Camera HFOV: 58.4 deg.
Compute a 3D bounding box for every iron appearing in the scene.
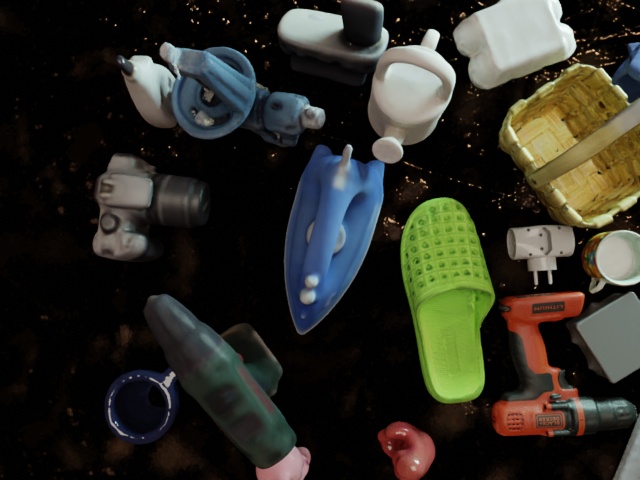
[{"bbox_3d":[0.007,0.003,0.735,0.118,0.141,0.258,15,87,3],"label":"iron"}]

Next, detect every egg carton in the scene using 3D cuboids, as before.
[{"bbox_3d":[0.263,-0.273,0.779,0.150,0.069,0.107,-22,86,1],"label":"egg carton"}]

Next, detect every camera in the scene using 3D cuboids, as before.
[{"bbox_3d":[-0.223,-0.040,0.767,0.136,0.101,0.143,6,87,3],"label":"camera"}]

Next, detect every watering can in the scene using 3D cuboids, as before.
[{"bbox_3d":[0.114,-0.181,0.716,0.101,0.194,0.173,-1,86,2],"label":"watering can"}]

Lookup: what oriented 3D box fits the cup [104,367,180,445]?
[{"bbox_3d":[-0.213,0.201,0.754,0.091,0.095,0.118,43,89,4],"label":"cup"}]

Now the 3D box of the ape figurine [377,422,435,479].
[{"bbox_3d":[0.113,0.280,0.738,0.076,0.092,0.078,4,86,3],"label":"ape figurine"}]

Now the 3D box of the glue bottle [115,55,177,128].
[{"bbox_3d":[-0.225,-0.202,0.741,0.037,0.173,0.078,0,86,3],"label":"glue bottle"}]

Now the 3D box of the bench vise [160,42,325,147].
[{"bbox_3d":[-0.100,-0.192,0.712,0.207,0.220,0.121,-4,86,2],"label":"bench vise"}]

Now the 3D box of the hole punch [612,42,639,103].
[{"bbox_3d":[0.454,-0.219,0.758,0.108,0.091,0.101,35,88,4],"label":"hole punch"}]

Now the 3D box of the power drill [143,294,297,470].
[{"bbox_3d":[-0.111,0.159,0.696,0.075,0.208,0.229,-38,86,0],"label":"power drill"}]

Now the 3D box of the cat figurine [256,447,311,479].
[{"bbox_3d":[-0.052,0.310,0.729,0.067,0.118,0.128,10,87,3],"label":"cat figurine"}]

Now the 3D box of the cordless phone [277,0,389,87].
[{"bbox_3d":[0.016,-0.277,0.731,0.147,0.185,0.094,11,87,3],"label":"cordless phone"}]

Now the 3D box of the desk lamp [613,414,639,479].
[{"bbox_3d":[0.467,0.261,0.665,0.118,0.213,0.203,24,87,4],"label":"desk lamp"}]
